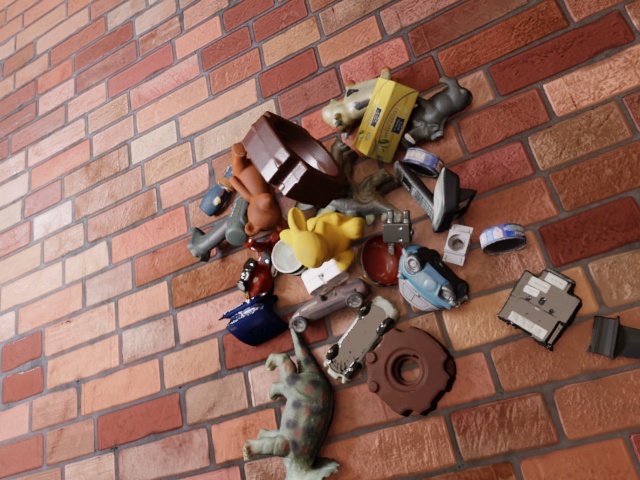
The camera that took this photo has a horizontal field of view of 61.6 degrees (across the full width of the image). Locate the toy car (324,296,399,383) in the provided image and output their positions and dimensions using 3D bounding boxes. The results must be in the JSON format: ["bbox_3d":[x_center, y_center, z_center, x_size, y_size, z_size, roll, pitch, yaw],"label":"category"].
[{"bbox_3d":[0.087,0.210,1.135,0.074,0.056,0.201,38,93,25],"label":"toy car"}]

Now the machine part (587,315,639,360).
[{"bbox_3d":[0.543,0.176,0.926,0.139,0.039,0.084,12,73,31],"label":"machine part"}]

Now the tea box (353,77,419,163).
[{"bbox_3d":[0.146,-0.270,1.209,0.169,0.068,0.098,-69,22,15],"label":"tea box"}]

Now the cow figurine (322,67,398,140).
[{"bbox_3d":[0.096,-0.324,1.298,0.195,0.085,0.127,-15,61,21],"label":"cow figurine"}]

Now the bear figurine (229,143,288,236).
[{"bbox_3d":[-0.138,-0.115,1.239,0.131,0.120,0.196,116,142,-49],"label":"bear figurine"}]

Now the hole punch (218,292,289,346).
[{"bbox_3d":[-0.147,0.184,1.231,0.142,0.115,0.092,-27,71,17],"label":"hole punch"}]

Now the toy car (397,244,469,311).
[{"bbox_3d":[0.218,0.089,1.092,0.162,0.109,0.103,47,120,19],"label":"toy car"}]

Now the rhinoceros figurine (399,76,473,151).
[{"bbox_3d":[0.253,-0.278,1.211,0.190,0.073,0.112,-38,71,8],"label":"rhinoceros figurine"}]

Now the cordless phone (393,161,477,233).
[{"bbox_3d":[0.223,-0.115,1.113,0.089,0.146,0.184,-37,72,-10],"label":"cordless phone"}]

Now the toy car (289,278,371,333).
[{"bbox_3d":[0.016,0.138,1.171,0.202,0.089,0.053,-25,106,18],"label":"toy car"}]

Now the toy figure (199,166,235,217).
[{"bbox_3d":[-0.259,-0.133,1.424,0.064,0.057,0.154,40,91,33],"label":"toy figure"}]

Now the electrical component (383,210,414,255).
[{"bbox_3d":[0.163,-0.015,1.112,0.063,0.021,0.094,2,100,26],"label":"electrical component"}]

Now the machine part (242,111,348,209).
[{"bbox_3d":[-0.053,-0.166,1.137,0.087,0.201,0.202,-49,56,21],"label":"machine part"}]

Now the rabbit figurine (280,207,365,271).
[{"bbox_3d":[-0.002,-0.003,1.115,0.162,0.173,0.121,32,122,9],"label":"rabbit figurine"}]

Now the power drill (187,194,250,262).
[{"bbox_3d":[-0.232,-0.046,1.353,0.207,0.085,0.232,-28,34,18],"label":"power drill"}]

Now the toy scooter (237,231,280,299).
[{"bbox_3d":[-0.145,0.056,1.258,0.075,0.135,0.184,21,84,29],"label":"toy scooter"}]

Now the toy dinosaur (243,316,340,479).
[{"bbox_3d":[-0.034,0.360,1.116,0.192,0.131,0.405,8,69,12],"label":"toy dinosaur"}]

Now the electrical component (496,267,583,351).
[{"bbox_3d":[0.414,0.120,0.998,0.115,0.058,0.134,35,90,29],"label":"electrical component"}]

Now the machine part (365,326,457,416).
[{"bbox_3d":[0.178,0.259,1.071,0.179,0.056,0.179,-8,70,23],"label":"machine part"}]

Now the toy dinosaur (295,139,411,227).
[{"bbox_3d":[0.023,-0.132,1.257,0.472,0.105,0.198,37,95,36],"label":"toy dinosaur"}]
